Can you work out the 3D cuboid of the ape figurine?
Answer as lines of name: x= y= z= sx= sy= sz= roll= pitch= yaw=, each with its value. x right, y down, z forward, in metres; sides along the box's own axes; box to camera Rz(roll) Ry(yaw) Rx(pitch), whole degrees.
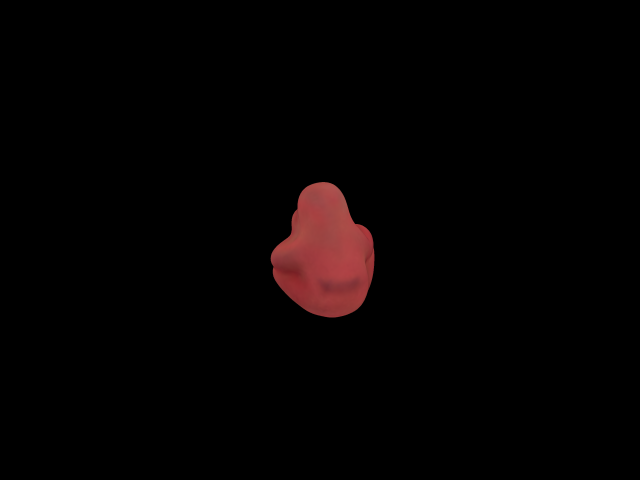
ape figurine: x=0.004 y=0.001 z=0.400 sx=0.078 sy=0.092 sz=0.076 roll=-6 pitch=32 yaw=-9
